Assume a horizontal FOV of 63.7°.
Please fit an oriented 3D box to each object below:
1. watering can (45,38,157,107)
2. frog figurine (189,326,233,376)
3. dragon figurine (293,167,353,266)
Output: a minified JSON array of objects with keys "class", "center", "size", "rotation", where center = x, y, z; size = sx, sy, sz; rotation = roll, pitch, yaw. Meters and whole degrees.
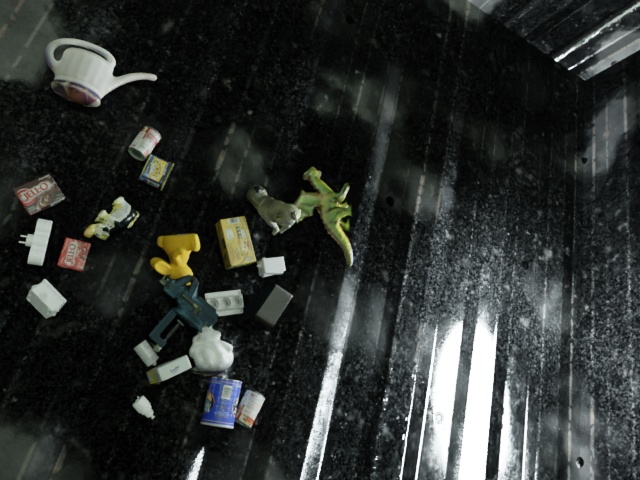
[{"class":"watering can","center":[-0.742,-0.545,1.725],"size":[0.346,0.103,0.228],"rotation":[18,68,-22]},{"class":"frog figurine","center":[-0.345,0.344,1.639],"size":[0.137,0.122,0.160],"rotation":[0,85,-8]},{"class":"dragon figurine","center":[0.006,-0.101,2.002],"size":[0.243,0.120,0.417],"rotation":[1,71,-10]}]
